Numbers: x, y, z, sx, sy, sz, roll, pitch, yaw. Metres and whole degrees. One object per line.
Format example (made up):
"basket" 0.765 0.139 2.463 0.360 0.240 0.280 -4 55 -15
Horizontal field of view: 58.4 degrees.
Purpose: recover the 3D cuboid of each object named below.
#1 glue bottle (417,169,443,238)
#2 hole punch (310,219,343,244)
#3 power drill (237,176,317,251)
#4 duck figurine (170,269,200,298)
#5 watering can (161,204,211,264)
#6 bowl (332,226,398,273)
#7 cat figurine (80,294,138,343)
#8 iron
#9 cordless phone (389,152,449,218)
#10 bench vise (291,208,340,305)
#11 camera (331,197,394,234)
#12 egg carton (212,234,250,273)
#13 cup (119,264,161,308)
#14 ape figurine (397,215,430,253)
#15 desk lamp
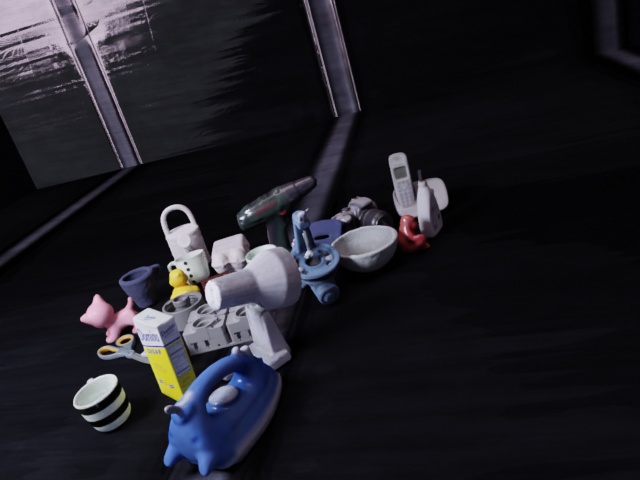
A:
"glue bottle" 0.268 -0.096 1.439 0.037 0.173 0.078 0 28 35
"hole punch" 0.014 0.005 1.484 0.108 0.091 0.101 -10 23 15
"power drill" -0.094 -0.045 1.520 0.229 0.209 0.075 -18 23 -5
"duck figurine" -0.359 0.118 1.484 0.078 0.086 0.104 -25 24 -20
"watering can" -0.391 -0.010 1.660 0.101 0.194 0.172 -30 26 -30
"bowl" 0.112 0.032 1.377 0.167 0.075 0.167 -14 23 6
"cat figurine" -0.507 0.183 1.392 0.128 0.118 0.067 -22 23 -13
"iron" -0.155 0.256 0.949 0.118 0.142 0.259 -2 27 32
"cordless phone" 0.266 -0.157 1.566 0.147 0.185 0.094 -15 23 4
"bench vise" -0.041 0.025 1.306 0.122 0.220 0.206 -29 26 -28
"camera" 0.120 -0.054 1.537 0.143 0.101 0.136 -27 25 -25
"egg carton" -0.249 0.040 1.611 0.107 0.069 0.150 -17 22 -1
"cup" -0.463 0.125 1.526 0.091 0.095 0.118 7 32 43
"ape figurine" 0.221 -0.019 1.398 0.076 0.092 0.077 -15 23 3
"desk lamp" -0.123 0.141 1.100 0.204 0.214 0.117 -32 27 -33
